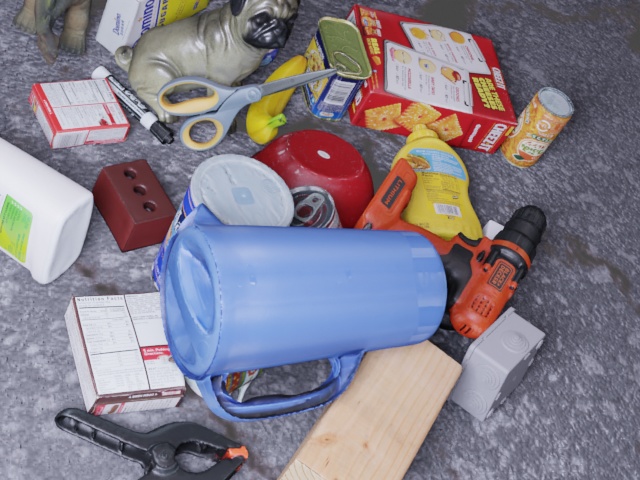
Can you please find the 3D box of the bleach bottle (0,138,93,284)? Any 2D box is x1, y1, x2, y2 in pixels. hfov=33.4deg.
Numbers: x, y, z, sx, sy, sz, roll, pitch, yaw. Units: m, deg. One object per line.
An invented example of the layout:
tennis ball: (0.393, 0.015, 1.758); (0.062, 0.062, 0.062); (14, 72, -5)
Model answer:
bleach bottle: (-0.339, -0.065, 1.017); (0.251, 0.103, 0.068); (31, 39, 8)

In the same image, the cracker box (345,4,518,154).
cracker box: (0.136, -0.208, 1.398); (0.213, 0.072, 0.164); (10, 50, -22)

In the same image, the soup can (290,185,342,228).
soup can: (-0.007, 0.001, 1.110); (0.068, 0.102, 0.068); (-8, 51, 10)

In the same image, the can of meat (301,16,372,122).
can of meat: (0.015, -0.210, 1.325); (0.057, 0.084, 0.102); (5, 51, -26)

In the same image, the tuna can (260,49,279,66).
tuna can: (-0.082, -0.256, 1.310); (0.033, 0.086, 0.086); (-7, 57, -34)

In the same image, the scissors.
scissors: (-0.079, -0.144, 1.177); (0.202, 0.096, 0.016); (0, 31, 6)

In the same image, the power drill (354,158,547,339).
power drill: (0.144, -0.008, 1.168); (0.187, 0.057, 0.184); (34, 58, 4)

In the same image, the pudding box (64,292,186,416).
pudding box: (-0.181, 0.103, 0.990); (0.089, 0.039, 0.113); (-2, 53, -29)

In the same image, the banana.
banana: (-0.052, -0.159, 1.259); (0.037, 0.070, 0.197); (55, 22, -24)

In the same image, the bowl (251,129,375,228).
bowl: (-0.002, -0.076, 1.204); (0.162, 0.055, 0.162); (14, 38, -11)

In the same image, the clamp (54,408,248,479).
clamp: (-0.149, 0.190, 0.935); (0.171, 0.039, 0.120); (-6, 62, -36)

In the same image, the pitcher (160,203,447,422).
pitcher: (-0.011, 0.059, 0.950); (0.242, 0.149, 0.145); (-2, 34, -29)

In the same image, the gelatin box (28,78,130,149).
gelatin box: (-0.260, -0.137, 1.155); (0.089, 0.030, 0.073); (-11, 58, -35)

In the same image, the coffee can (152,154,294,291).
coffee can: (-0.098, -0.001, 1.049); (0.102, 0.140, 0.103); (15, 48, -17)

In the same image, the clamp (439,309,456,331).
clamp: (0.108, 0.064, 1.176); (0.209, 0.036, 0.164); (11, 46, -18)

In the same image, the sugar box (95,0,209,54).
sugar box: (-0.188, -0.293, 1.280); (0.048, 0.093, 0.176); (38, 46, 5)

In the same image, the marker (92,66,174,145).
marker: (-0.209, -0.150, 1.200); (0.121, 0.020, 0.020); (43, 46, 10)

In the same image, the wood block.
wood block: (0.044, 0.182, 1.008); (0.090, 0.091, 0.205); (36, 45, 3)

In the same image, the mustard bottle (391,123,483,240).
mustard bottle: (0.134, -0.066, 1.286); (0.096, 0.058, 0.191); (7, 51, -16)

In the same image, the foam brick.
foam brick: (-0.190, -0.036, 1.091); (0.052, 0.051, 0.078); (-16, 62, -37)
